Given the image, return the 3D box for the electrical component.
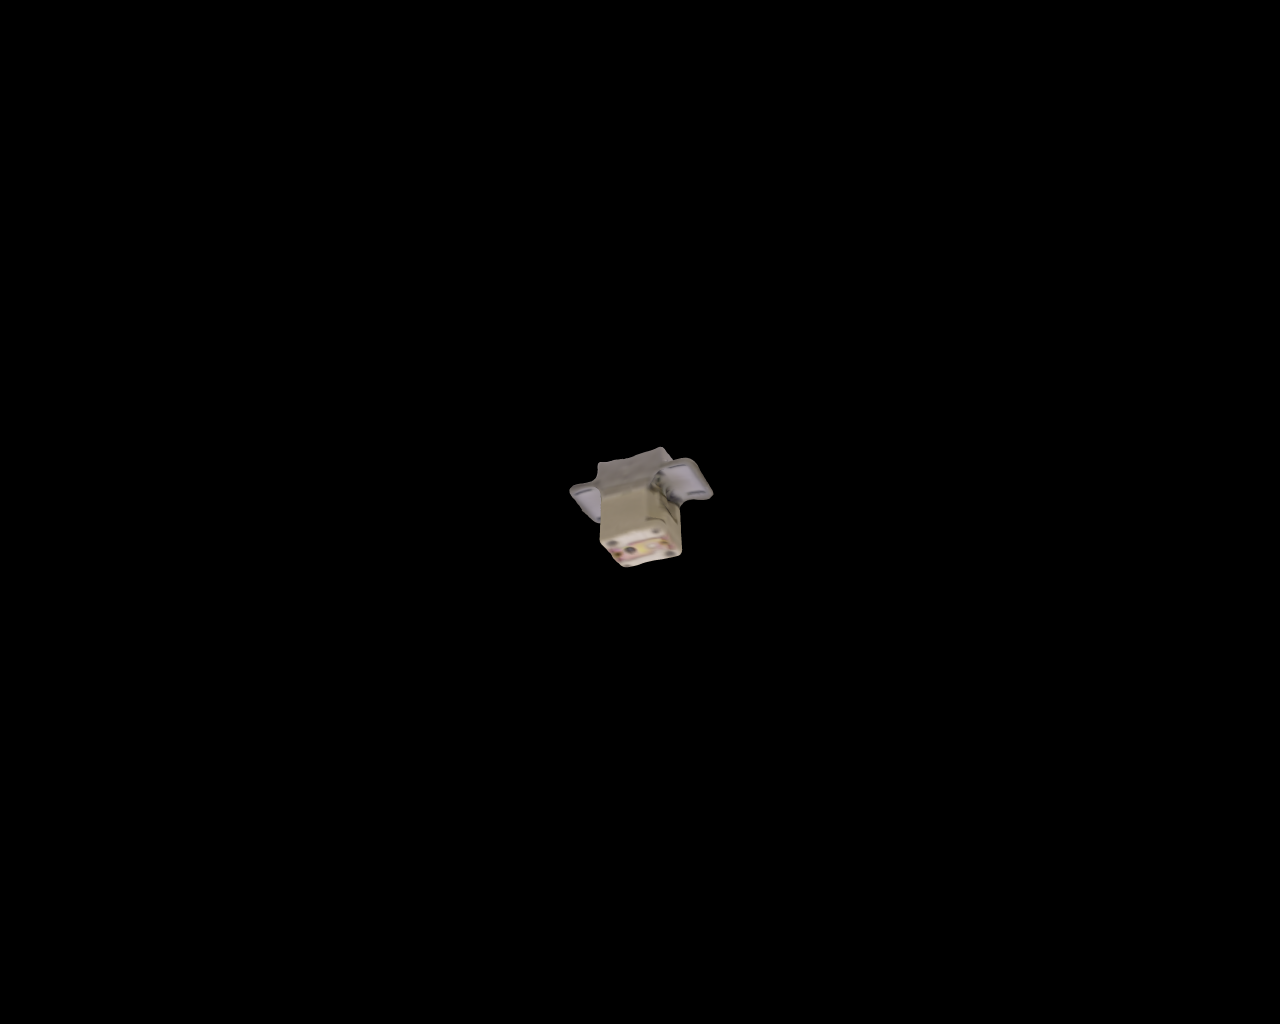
[{"bbox_3d":[0.001,-0.003,0.650,0.081,0.064,0.042,-14,-36,20],"label":"electrical component"}]
